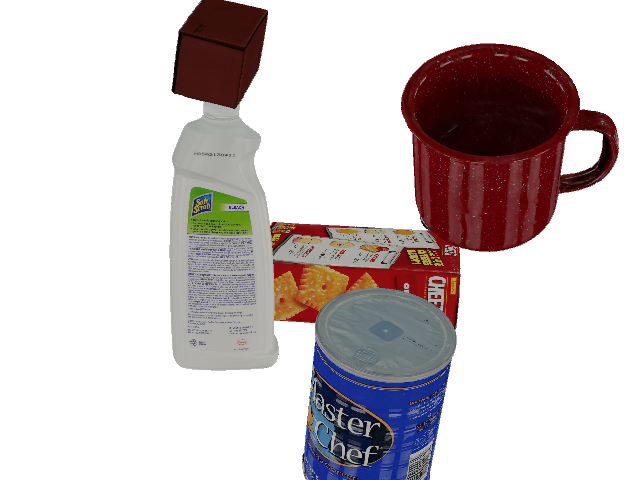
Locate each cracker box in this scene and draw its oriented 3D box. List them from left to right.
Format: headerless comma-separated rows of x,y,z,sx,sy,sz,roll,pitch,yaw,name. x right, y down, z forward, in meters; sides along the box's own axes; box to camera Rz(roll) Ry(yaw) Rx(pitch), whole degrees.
0.039,0.037,1.133,0.214,0.072,0.164,4,15,6,cracker box

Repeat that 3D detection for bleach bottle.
-0.083,-0.008,0.955,0.102,0.251,0.068,0,22,-11,bleach bottle

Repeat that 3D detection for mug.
0.105,-0.049,0.590,0.117,0.093,0.081,-2,-40,5,mug

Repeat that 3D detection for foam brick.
-0.076,-0.145,0.814,0.053,0.051,0.078,14,34,4,foam brick

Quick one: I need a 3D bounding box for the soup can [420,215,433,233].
0.121,-0.059,0.887,0.068,0.102,0.068,4,31,-2,soup can

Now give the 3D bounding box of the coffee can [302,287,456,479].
0.042,0.122,0.806,0.103,0.140,0.103,4,33,-3,coffee can
